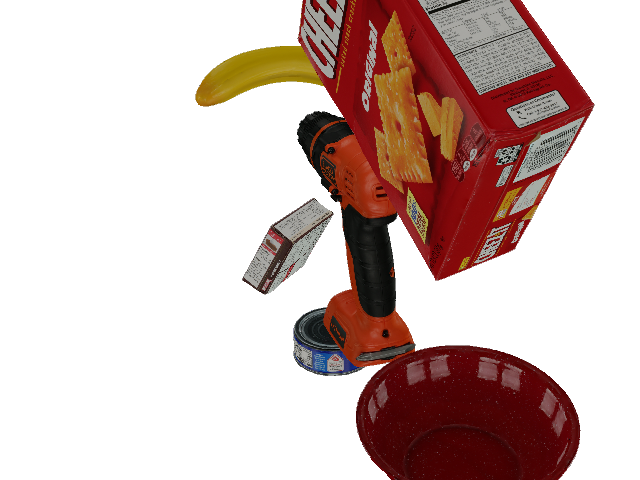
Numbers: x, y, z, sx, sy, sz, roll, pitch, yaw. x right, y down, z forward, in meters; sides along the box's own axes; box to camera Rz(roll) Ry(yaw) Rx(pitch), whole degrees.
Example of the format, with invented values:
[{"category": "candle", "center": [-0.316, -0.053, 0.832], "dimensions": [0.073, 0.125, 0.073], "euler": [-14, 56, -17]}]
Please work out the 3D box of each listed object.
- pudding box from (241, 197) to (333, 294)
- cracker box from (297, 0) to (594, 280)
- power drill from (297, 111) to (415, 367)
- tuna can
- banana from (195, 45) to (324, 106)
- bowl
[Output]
[{"category": "pudding box", "center": [-0.039, 0.006, 1.300], "dimensions": [0.039, 0.090, 0.113], "euler": [35, 32, 10]}, {"category": "cracker box", "center": [0.062, -0.106, 0.662], "dimensions": [0.072, 0.214, 0.164], "euler": [-21, -24, -17]}, {"category": "power drill", "center": [0.026, -0.005, 0.880], "dimensions": [0.057, 0.188, 0.184], "euler": [-12, 23, -12]}, {"category": "tuna can", "center": [0.014, 0.106, 1.133], "dimensions": [0.086, 0.034, 0.086], "euler": [-1, 28, 0]}, {"category": "banana", "center": [-0.044, -0.172, 1.105], "dimensions": [0.197, 0.070, 0.037], "euler": [-7, -41, -28]}, {"category": "bowl", "center": [0.106, 0.149, 0.788], "dimensions": [0.162, 0.055, 0.162], "euler": [-1, 36, 0]}]
